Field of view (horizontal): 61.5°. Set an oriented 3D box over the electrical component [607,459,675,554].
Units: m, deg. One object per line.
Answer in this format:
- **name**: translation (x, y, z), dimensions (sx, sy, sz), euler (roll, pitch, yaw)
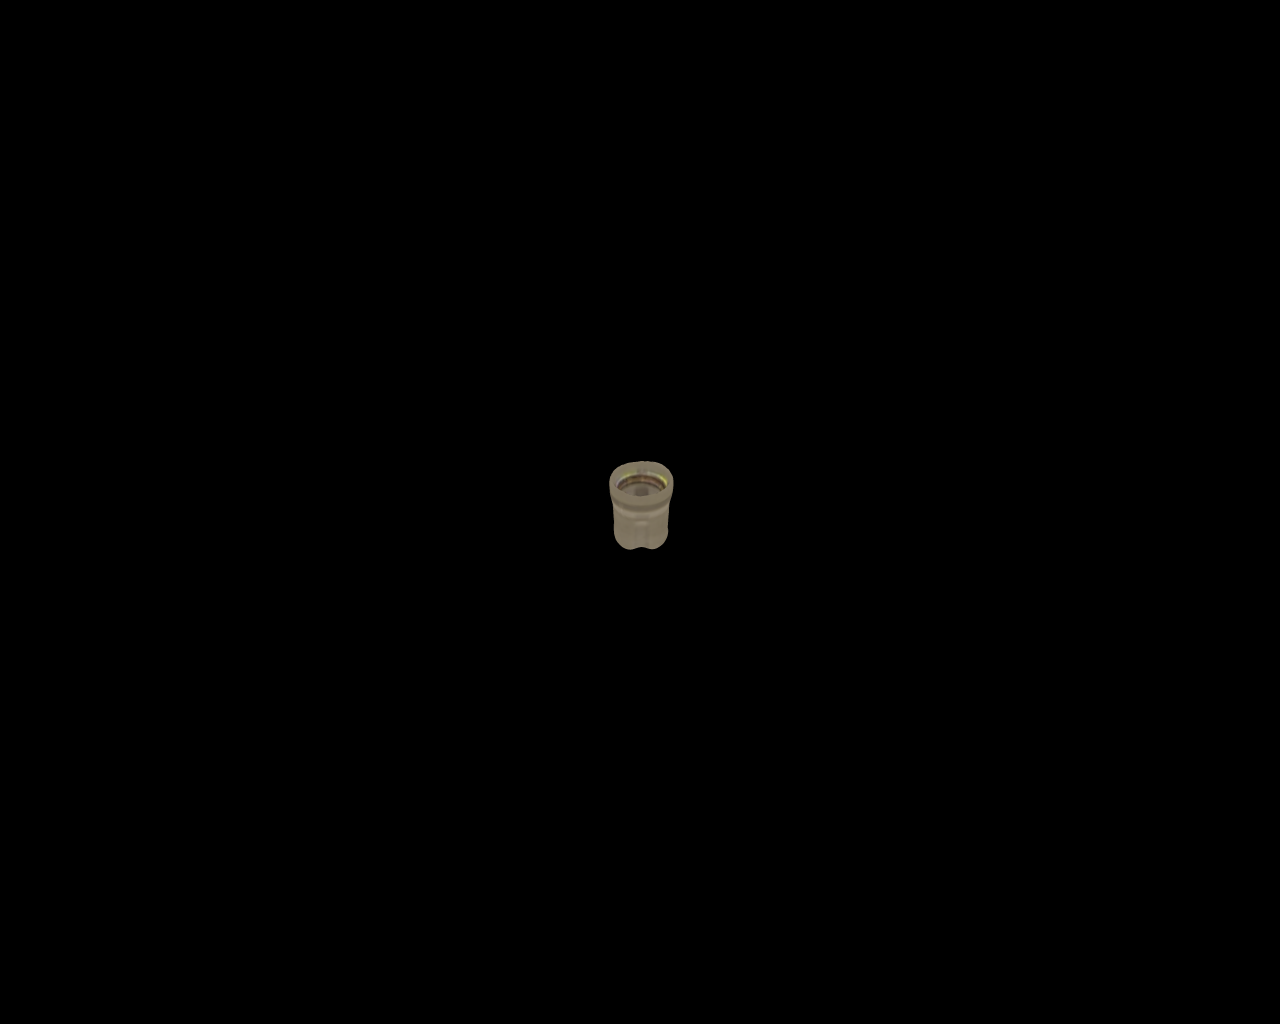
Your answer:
- **electrical component**: translation (0.001, -0.003, 0.650), dimensions (0.040, 0.046, 0.040), euler (0, 36, 0)
